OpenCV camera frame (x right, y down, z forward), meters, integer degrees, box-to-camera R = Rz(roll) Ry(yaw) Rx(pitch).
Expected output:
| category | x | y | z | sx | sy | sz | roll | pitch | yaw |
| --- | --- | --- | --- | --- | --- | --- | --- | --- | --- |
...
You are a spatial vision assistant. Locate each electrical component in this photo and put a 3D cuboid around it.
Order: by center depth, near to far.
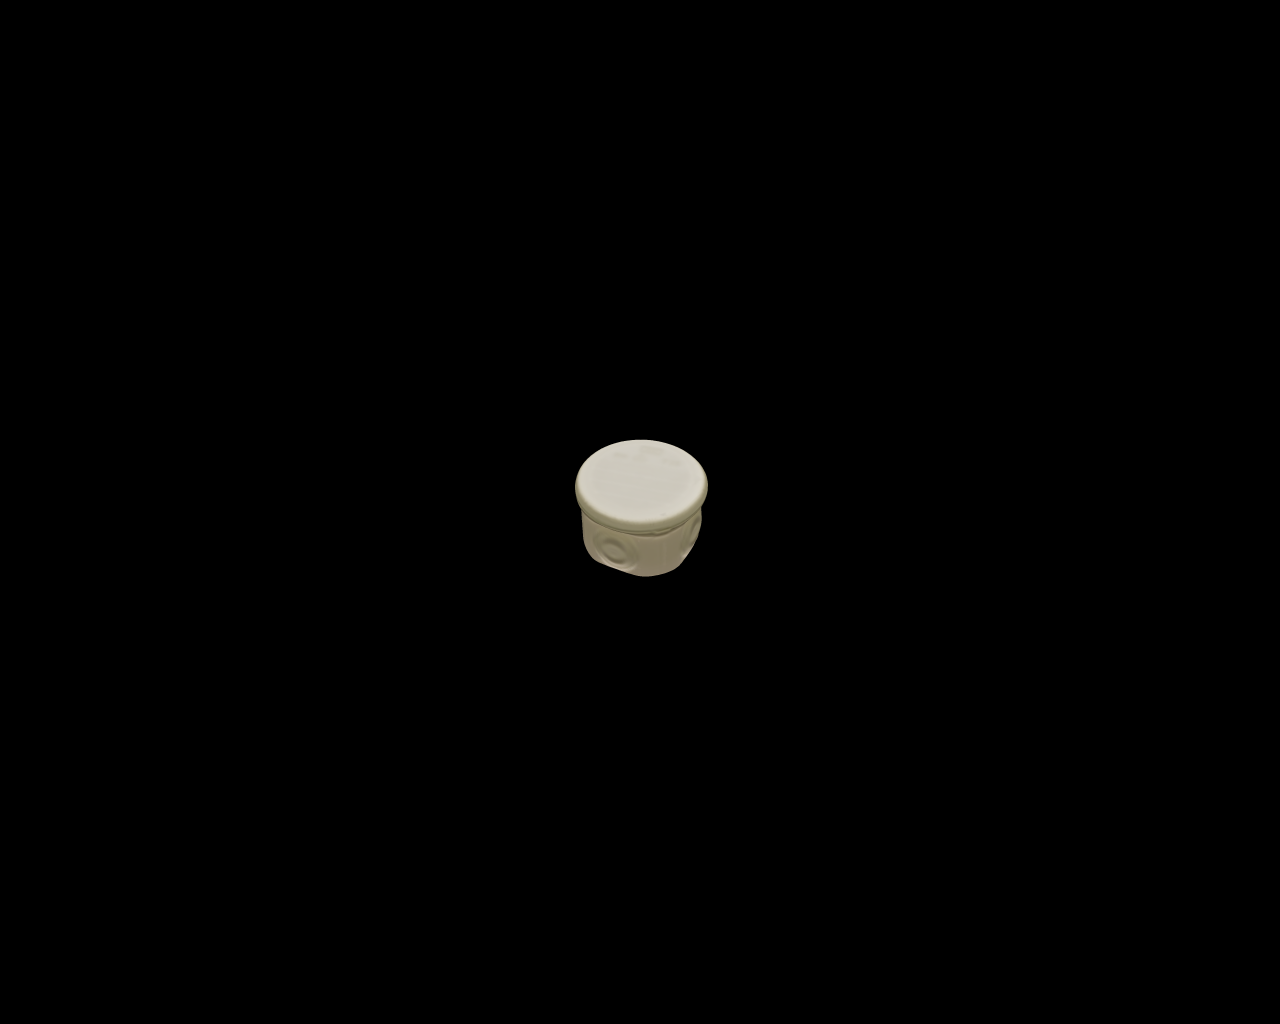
| category | x | y | z | sx | sy | sz | roll | pitch | yaw |
| --- | --- | --- | --- | --- | --- | --- | --- | --- | --- |
| electrical component | 0.001 | -0.003 | 0.650 | 0.080 | 0.050 | 0.080 | 0 | 43 | 0 |
